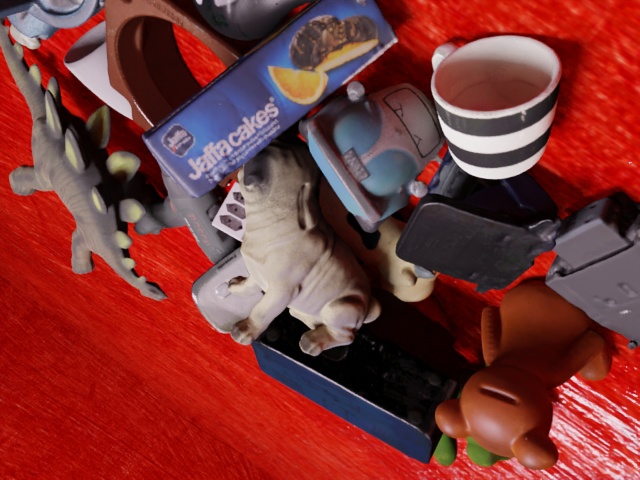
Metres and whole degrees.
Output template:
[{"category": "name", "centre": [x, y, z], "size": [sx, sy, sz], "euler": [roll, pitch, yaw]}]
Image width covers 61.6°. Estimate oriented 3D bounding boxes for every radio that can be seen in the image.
[{"category": "radio", "centre": [0.035, 0.153, 0.604], "size": [0.230, 0.073, 0.131], "euler": [24, 152, 18]}]

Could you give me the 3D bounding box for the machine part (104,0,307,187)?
[{"category": "machine part", "centre": [-0.110, -0.162, 0.543], "size": [0.201, 0.087, 0.201], "euler": [38, 149, 1]}]

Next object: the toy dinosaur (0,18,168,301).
[{"category": "toy dinosaur", "centre": [-0.350, -0.112, 0.762], "size": [0.198, 0.105, 0.471], "euler": [-32, 94, 42]}]

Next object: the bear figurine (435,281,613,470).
[{"category": "bear figurine", "centre": [0.203, 0.138, 0.523], "size": [0.120, 0.196, 0.131], "euler": [6, 138, 37]}]

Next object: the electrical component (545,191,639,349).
[{"category": "electrical component", "centre": [0.261, 0.023, 0.445], "size": [0.134, 0.058, 0.115], "euler": [37, 147, -2]}]

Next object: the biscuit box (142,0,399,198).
[{"category": "biscuit box", "centre": [-0.040, -0.117, 0.415], "size": [0.059, 0.203, 0.063], "euler": [52, 174, -24]}]

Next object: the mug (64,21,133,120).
[{"category": "mug", "centre": [-0.242, -0.193, 0.642], "size": [0.110, 0.081, 0.107], "euler": [6, 146, 39]}]

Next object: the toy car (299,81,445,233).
[{"category": "toy car", "centre": [0.055, -0.081, 0.458], "size": [0.103, 0.161, 0.109], "euler": [-31, 95, 16]}]

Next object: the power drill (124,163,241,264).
[{"category": "power drill", "centre": [-0.225, -0.067, 0.806], "size": [0.208, 0.086, 0.231], "euler": [0, 134, 36]}]

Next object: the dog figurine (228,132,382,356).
[{"category": "dog figurine", "centre": [-0.002, 0.000, 0.513], "size": [0.121, 0.172, 0.190], "euler": [57, 137, 50]}]

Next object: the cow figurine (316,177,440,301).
[{"category": "cow figurine", "centre": [0.058, -0.012, 0.581], "size": [0.194, 0.085, 0.127], "euler": [48, 150, -13]}]

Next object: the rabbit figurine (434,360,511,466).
[{"category": "rabbit figurine", "centre": [0.192, 0.221, 0.716], "size": [0.121, 0.159, 0.170], "euler": [43, 165, -28]}]

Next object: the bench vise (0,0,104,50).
[{"category": "bench vise", "centre": [-0.275, -0.232, 0.485], "size": [0.224, 0.241, 0.128], "euler": [-13, 121, 33]}]

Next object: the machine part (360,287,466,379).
[{"category": "machine part", "centre": [0.087, 0.137, 0.664], "size": [0.179, 0.056, 0.179], "euler": [26, 148, 17]}]

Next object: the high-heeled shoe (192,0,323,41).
[{"category": "high-heeled shoe", "centre": [-0.032, -0.251, 0.325], "size": [0.145, 0.086, 0.248], "euler": [22, 119, 36]}]

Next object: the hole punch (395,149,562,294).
[{"category": "hole punch", "centre": [0.142, -0.022, 0.485], "size": [0.116, 0.092, 0.142], "euler": [22, 148, 3]}]

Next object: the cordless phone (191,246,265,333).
[{"category": "cordless phone", "centre": [-0.083, 0.100, 0.781], "size": [0.184, 0.146, 0.088], "euler": [49, 167, 19]}]
